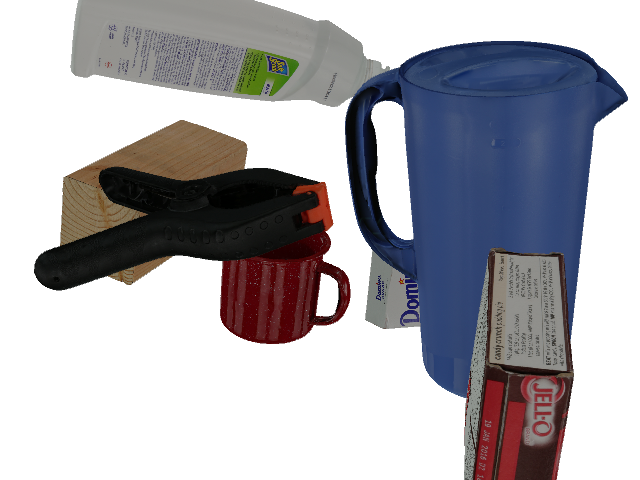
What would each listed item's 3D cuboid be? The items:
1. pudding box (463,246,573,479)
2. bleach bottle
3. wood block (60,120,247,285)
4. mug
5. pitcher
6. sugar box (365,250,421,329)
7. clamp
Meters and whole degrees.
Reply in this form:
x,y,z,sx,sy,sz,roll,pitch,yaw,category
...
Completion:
x,y,z,sx,sy,sz,roll,pitch,yaw,category
0.086,0.066,0.467,0.039,0.090,0.113,6,25,6,pudding box
-0.070,-0.152,0.864,0.250,0.068,0.103,12,-29,-10,bleach bottle
-0.168,-0.046,1.106,0.090,0.091,0.205,21,29,18,wood block
-0.030,0.036,0.886,0.117,0.081,0.093,14,26,17,mug
0.114,-0.013,0.757,0.144,0.243,0.149,-17,28,-27,pitcher
0.139,0.050,1.245,0.175,0.093,0.048,-3,14,-34,sugar box
-0.082,-0.009,0.628,0.172,0.039,0.120,-1,38,24,clamp
